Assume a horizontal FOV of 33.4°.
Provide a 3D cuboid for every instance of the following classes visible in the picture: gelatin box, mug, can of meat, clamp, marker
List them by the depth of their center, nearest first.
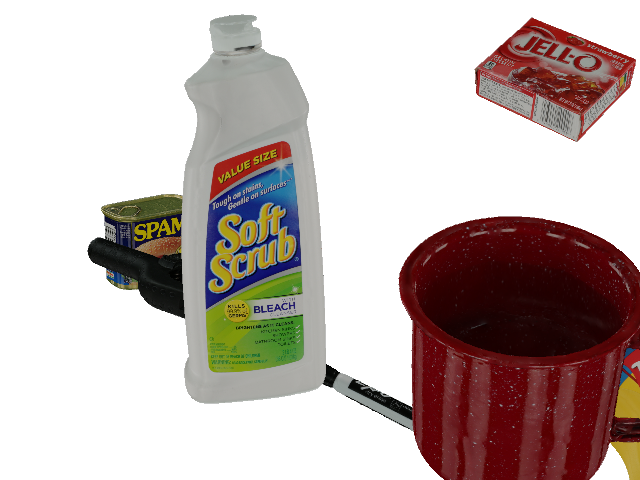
[{"bbox_3d":[0.089,0.051,0.423,0.117,0.081,0.093,7,36,14],"label":"mug"},{"bbox_3d":[0.167,-0.118,0.765,0.089,0.030,0.073,31,58,28],"label":"gelatin box"},{"bbox_3d":[0.042,0.137,0.938,0.121,0.020,0.020,25,8,17],"label":"marker"},{"bbox_3d":[-0.126,0.028,0.976,0.120,0.039,0.172,-15,30,-31],"label":"clamp"},{"bbox_3d":[-0.188,0.001,1.173,0.101,0.084,0.058,-13,24,-39],"label":"can of meat"}]

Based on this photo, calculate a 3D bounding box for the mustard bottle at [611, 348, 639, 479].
[{"bbox_3d":[0.196,0.086,0.601,0.096,0.058,0.192,-10,35,-7],"label":"mustard bottle"}]

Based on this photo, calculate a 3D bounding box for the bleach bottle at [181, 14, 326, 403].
[{"bbox_3d":[-0.052,-0.019,0.700,0.102,0.251,0.068,-6,22,-2],"label":"bleach bottle"}]
